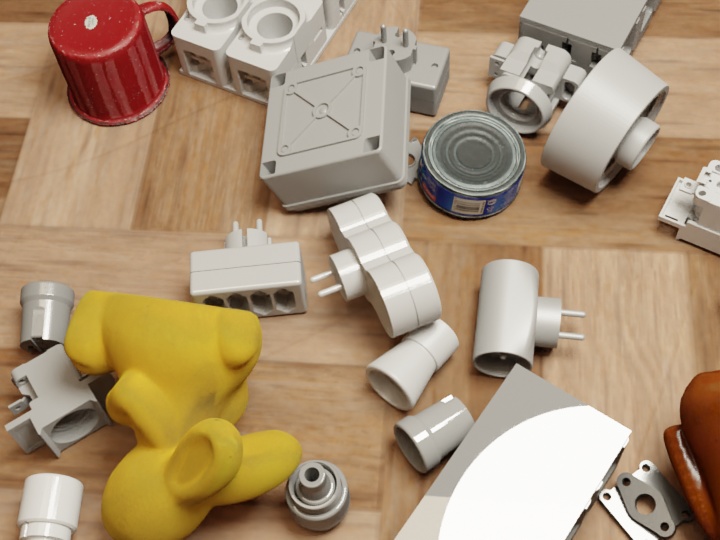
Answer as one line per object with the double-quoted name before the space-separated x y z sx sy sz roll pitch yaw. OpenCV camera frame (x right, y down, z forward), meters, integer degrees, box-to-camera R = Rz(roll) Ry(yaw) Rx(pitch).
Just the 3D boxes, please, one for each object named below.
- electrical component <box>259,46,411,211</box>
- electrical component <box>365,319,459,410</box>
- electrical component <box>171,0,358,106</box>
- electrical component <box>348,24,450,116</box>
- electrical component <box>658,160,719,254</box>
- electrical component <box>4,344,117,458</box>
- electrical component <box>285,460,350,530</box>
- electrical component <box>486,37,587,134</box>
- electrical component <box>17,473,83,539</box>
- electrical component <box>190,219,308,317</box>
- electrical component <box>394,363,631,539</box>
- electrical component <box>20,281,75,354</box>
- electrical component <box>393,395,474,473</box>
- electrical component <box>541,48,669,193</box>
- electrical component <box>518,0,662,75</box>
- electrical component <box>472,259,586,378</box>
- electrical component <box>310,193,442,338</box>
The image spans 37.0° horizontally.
"electrical component" -0.018 -0.112 0.862 0.109 0.056 0.108 -11 57 23
"electrical component" 0.041 0.064 0.782 0.044 0.044 0.065 35 63 21
"electrical component" -0.073 -0.244 0.959 0.105 0.060 0.186 22 64 16
"electrical component" 0.030 -0.178 0.904 0.083 0.075 0.047 13 61 12
"electrical component" 0.275 -0.046 0.817 0.081 0.063 0.042 24 65 17
"electrical component" -0.219 0.093 0.783 0.081 0.042 0.063 -30 60 -14
"electrical component" -0.029 0.148 0.725 0.043 0.062 0.043 -2 60 3
"electrical component" 0.140 -0.151 0.892 0.078 0.058 0.057 23 61 16
"electrical component" -0.214 0.175 0.734 0.040 0.040 0.078 -1 60 4
"electrical component" -0.086 -0.007 0.828 0.083 0.047 0.075 -6 59 1
"electrical component" 0.100 0.153 0.713 0.089 0.061 0.150 30 66 19
"electrical component" -0.239 0.037 0.819 0.040 0.040 0.046 -3 66 2
"electrical component" 0.053 0.114 0.753 0.046 0.040 0.040 -29 62 -19
"electrical component" 0.197 -0.110 0.838 0.060 0.108 0.108 36 68 16
"electrical component" 0.207 -0.235 0.933 0.089 0.061 0.150 24 64 17
"electrical component" 0.126 0.037 0.789 0.079 0.044 0.077 5 60 7
"electrical component" 0.000 0.000 0.797 0.074 0.052 0.138 -21 39 -9
